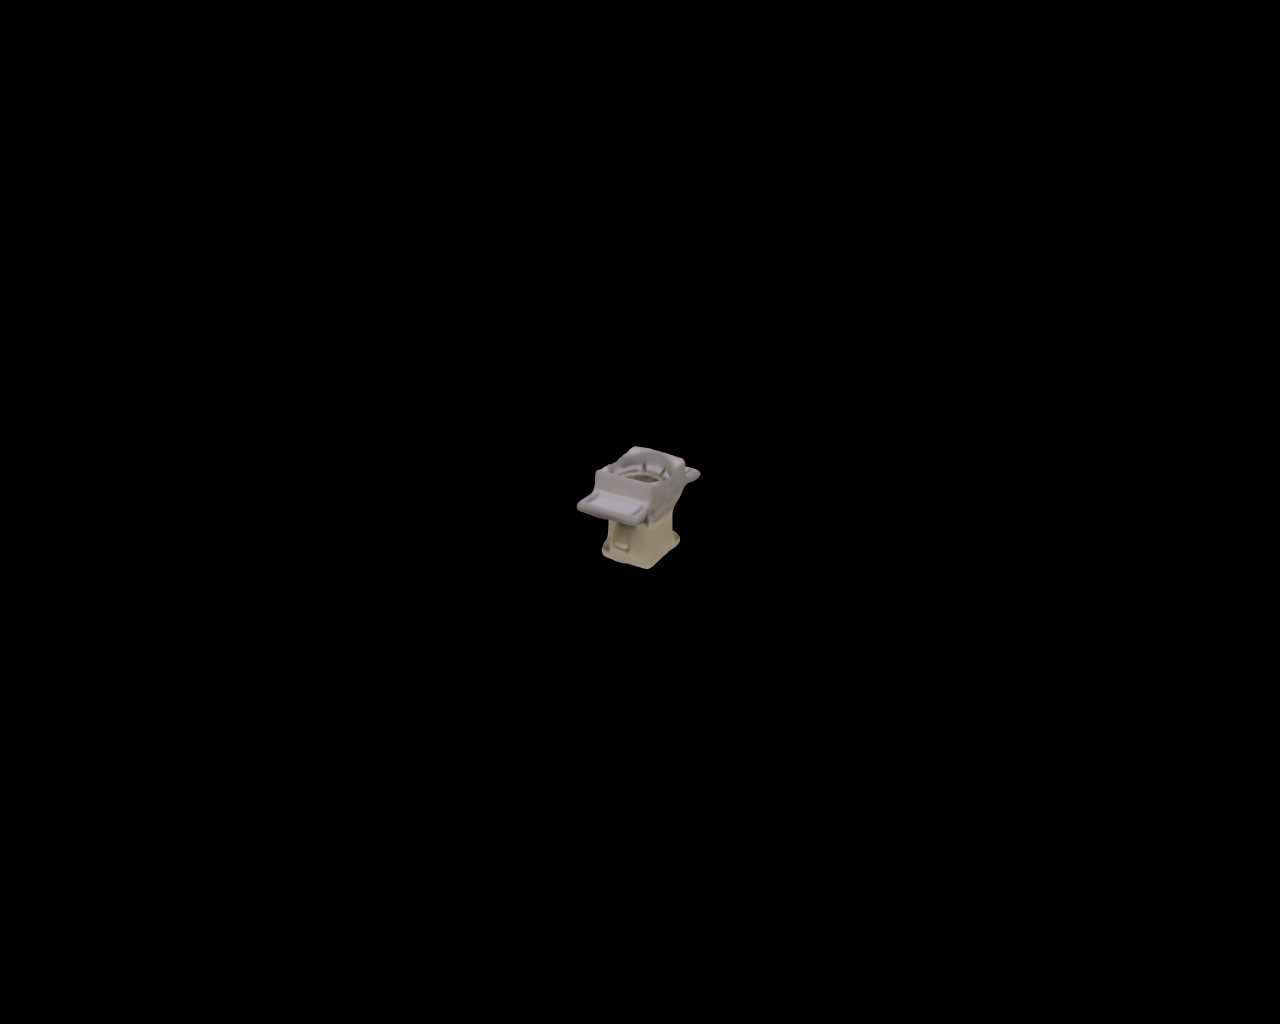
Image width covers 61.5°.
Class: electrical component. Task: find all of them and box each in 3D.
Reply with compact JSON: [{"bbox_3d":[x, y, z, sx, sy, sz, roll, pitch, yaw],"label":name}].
[{"bbox_3d":[0.001,-0.003,0.650,0.042,0.063,0.081,16,31,28],"label":"electrical component"}]
